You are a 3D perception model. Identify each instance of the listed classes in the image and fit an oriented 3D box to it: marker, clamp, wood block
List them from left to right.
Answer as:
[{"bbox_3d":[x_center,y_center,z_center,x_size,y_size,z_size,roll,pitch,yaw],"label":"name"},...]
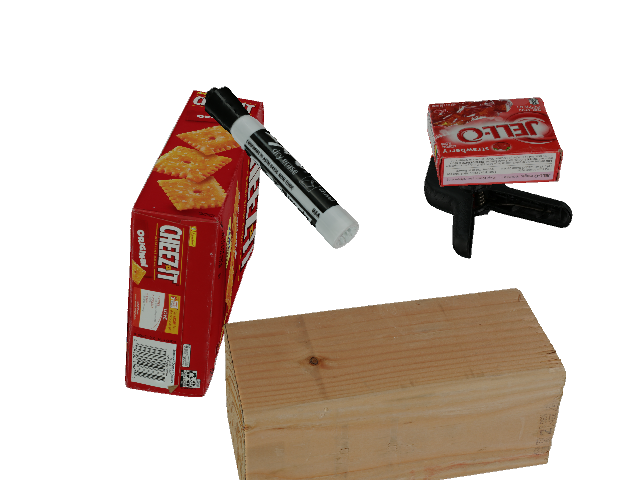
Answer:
[{"bbox_3d":[-0.024,-0.043,0.589,0.121,0.020,0.020,47,21,22],"label":"marker"},{"bbox_3d":[0.044,0.102,0.710,0.206,0.090,0.091,-6,37,-10],"label":"wood block"},{"bbox_3d":[0.163,-0.042,1.040,0.120,0.039,0.171,-7,33,-12],"label":"clamp"}]

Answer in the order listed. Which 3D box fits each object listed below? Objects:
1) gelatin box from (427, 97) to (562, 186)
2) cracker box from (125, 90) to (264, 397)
[{"bbox_3d":[0.127,-0.074,0.786,0.089,0.030,0.073,-3,39,0],"label":"gelatin box"},{"bbox_3d":[-0.097,-0.003,0.865,0.072,0.164,0.213,9,31,2],"label":"cracker box"}]
